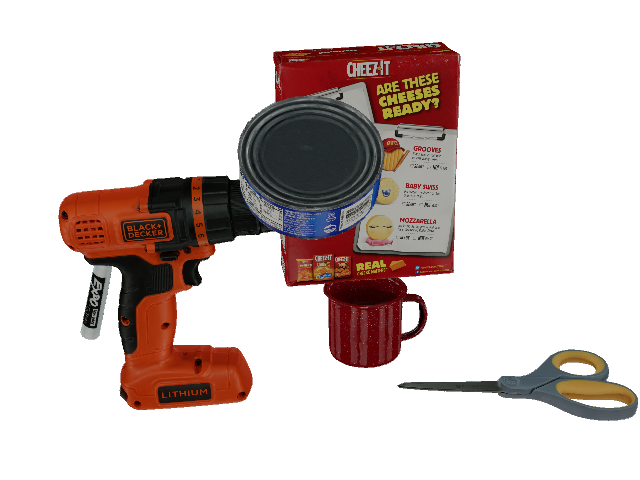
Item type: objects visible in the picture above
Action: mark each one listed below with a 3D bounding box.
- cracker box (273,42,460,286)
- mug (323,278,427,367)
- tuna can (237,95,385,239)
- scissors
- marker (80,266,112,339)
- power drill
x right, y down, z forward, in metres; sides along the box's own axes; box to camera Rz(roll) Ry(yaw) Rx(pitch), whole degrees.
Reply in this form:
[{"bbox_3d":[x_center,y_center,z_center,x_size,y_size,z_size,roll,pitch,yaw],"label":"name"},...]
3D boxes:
[{"bbox_3d":[0.042,-0.071,0.997,0.164,0.214,0.072,-4,21,-8],"label":"cracker box"},{"bbox_3d":[0.062,0.088,1.197,0.117,0.081,0.093,-4,24,-8],"label":"mug"},{"bbox_3d":[-0.006,-0.043,0.633,0.086,0.086,0.034,0,-35,-3],"label":"tuna can"},{"bbox_3d":[0.170,0.116,0.918,0.202,0.016,0.096,9,28,4],"label":"scissors"},{"bbox_3d":[-0.216,0.046,1.044,0.020,0.121,0.020,13,32,-8],"label":"marker"},{"bbox_3d":[-0.099,0.038,0.834,0.184,0.188,0.057,-4,25,1],"label":"power drill"}]
